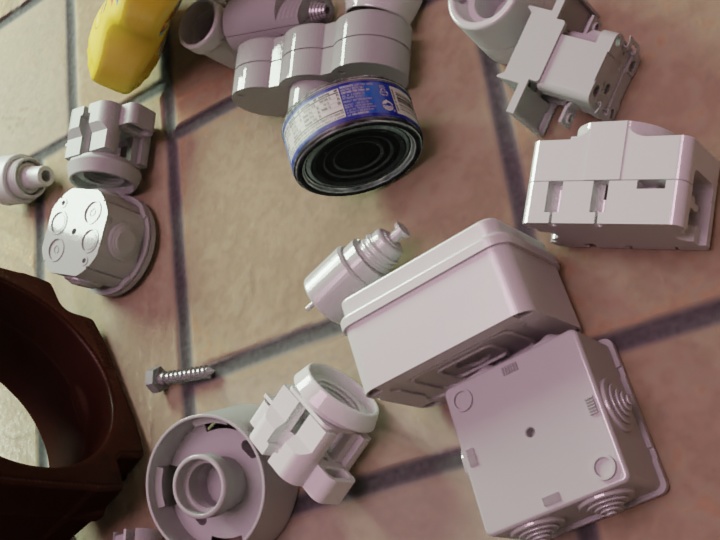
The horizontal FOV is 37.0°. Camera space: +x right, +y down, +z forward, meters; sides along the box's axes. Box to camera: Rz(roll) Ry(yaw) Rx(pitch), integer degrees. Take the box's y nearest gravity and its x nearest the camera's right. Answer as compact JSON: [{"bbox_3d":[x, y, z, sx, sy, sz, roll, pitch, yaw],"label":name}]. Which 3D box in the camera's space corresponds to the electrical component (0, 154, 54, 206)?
[{"bbox_3d":[-0.287,-0.077,0.913,0.062,0.043,0.043,-2,74,35],"label":"electrical component"}]

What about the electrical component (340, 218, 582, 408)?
[{"bbox_3d":[0.055,0.026,0.601,0.113,0.078,0.057,-31,62,26],"label":"electrical component"}]

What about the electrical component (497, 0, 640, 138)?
[{"bbox_3d":[0.122,-0.117,0.620,0.064,0.042,0.081,25,92,36],"label":"electrical component"}]

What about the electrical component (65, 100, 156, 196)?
[{"bbox_3d":[-0.198,-0.093,0.842,0.078,0.058,0.057,-9,67,35],"label":"electrical component"}]

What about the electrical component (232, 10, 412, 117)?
[{"bbox_3d":[-0.029,-0.122,0.728,0.138,0.052,0.073,-6,72,36],"label":"electrical component"}]

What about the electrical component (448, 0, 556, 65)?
[{"bbox_3d":[0.087,-0.160,0.656,0.055,0.047,0.055,-12,69,34],"label":"electrical component"}]

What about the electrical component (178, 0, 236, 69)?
[{"bbox_3d":[-0.106,-0.176,0.806,0.040,0.046,0.040,-12,69,34],"label":"electrical component"}]

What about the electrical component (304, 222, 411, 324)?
[{"bbox_3d":[0.000,0.000,0.675,0.078,0.040,0.040,-43,55,18],"label":"electrical component"}]

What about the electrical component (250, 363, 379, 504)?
[{"bbox_3d":[-0.025,0.094,0.653,0.078,0.058,0.057,43,106,37],"label":"electrical component"}]

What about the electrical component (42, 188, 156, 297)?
[{"bbox_3d":[-0.200,-0.023,0.825,0.080,0.051,0.080,-12,69,34],"label":"electrical component"}]

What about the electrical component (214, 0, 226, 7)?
[{"bbox_3d":[-0.118,-0.224,0.839,0.035,0.035,0.061,-37,59,22],"label":"electrical component"}]

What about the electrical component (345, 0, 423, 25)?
[{"bbox_3d":[0.006,-0.205,0.734,0.079,0.043,0.077,7,80,38],"label":"electrical component"}]

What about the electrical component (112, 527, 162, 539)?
[{"bbox_3d":[-0.151,0.201,0.725,0.040,0.040,0.046,-22,57,30],"label":"electrical component"}]

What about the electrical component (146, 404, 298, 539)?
[{"bbox_3d":[-0.088,0.137,0.697,0.099,0.064,0.099,-3,83,26],"label":"electrical component"}]

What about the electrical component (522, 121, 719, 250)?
[{"bbox_3d":[0.140,-0.045,0.577,0.089,0.050,0.055,3,77,37],"label":"electrical component"}]

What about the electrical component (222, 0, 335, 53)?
[{"bbox_3d":[-0.054,-0.180,0.771,0.081,0.043,0.043,0,76,37],"label":"electrical component"}]

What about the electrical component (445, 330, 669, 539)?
[{"bbox_3d":[0.100,0.088,0.566,0.100,0.048,0.099,-30,60,26],"label":"electrical component"}]

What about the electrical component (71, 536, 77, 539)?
[{"bbox_3d":[-0.226,0.233,0.761,0.059,0.054,0.095,-34,58,24],"label":"electrical component"}]
